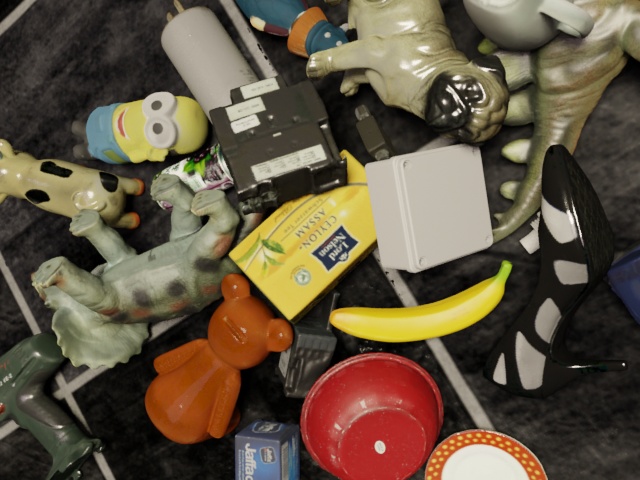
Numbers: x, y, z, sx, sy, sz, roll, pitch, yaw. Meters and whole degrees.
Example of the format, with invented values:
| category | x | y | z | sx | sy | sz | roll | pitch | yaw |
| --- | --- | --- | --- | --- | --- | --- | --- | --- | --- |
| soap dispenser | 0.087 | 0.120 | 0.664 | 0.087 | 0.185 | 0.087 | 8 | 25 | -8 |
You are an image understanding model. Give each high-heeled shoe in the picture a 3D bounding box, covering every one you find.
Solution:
| category | x | y | z | sx | sy | sz | roll | pitch | yaw |
| --- | --- | --- | --- | --- | --- | --- | --- | --- | --- |
| high-heeled shoe | 0.205 | 0.040 | 0.526 | 0.145 | 0.086 | 0.248 | -10 | 98 | 42 |

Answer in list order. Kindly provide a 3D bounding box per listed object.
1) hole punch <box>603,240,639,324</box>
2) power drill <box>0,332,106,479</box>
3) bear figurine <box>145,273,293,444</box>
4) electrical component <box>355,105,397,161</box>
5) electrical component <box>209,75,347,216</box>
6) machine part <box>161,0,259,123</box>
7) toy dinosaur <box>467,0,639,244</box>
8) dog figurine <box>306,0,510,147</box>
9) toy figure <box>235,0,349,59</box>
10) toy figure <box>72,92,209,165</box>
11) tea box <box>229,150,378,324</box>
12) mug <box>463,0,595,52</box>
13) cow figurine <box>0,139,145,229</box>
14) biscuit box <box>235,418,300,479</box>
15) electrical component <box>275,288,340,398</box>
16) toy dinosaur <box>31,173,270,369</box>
| category | x | y | z | sx | sy | sz | roll | pitch | yaw |
| --- | --- | --- | --- | --- | --- | --- | --- | --- | --- |
| hole punch | 0.343 | 0.042 | 0.492 | 0.116 | 0.092 | 0.142 | -41 | 84 | 19 |
| power drill | -0.411 | 0.260 | 0.758 | 0.232 | 0.086 | 0.207 | -47 | 71 | 12 |
| bear figurine | -0.113 | 0.139 | 0.632 | 0.120 | 0.132 | 0.196 | 40 | 94 | 12 |
| electrical component | 0.066 | -0.103 | 0.587 | 0.021 | 0.063 | 0.094 | -29 | 63 | 16 |
| electrical component | -0.045 | -0.102 | 0.547 | 0.115 | 0.058 | 0.134 | -17 | 65 | -8 |
| machine part | -0.113 | -0.184 | 0.635 | 0.079 | 0.079 | 0.243 | -36 | 80 | 16 |
| toy dinosaur | 0.247 | -0.202 | 0.508 | 0.199 | 0.105 | 0.470 | 13 | 101 | 25 |
| dog figurine | 0.105 | -0.192 | 0.511 | 0.191 | 0.121 | 0.172 | 23 | 113 | 28 |
| toy figure | -0.027 | -0.250 | 0.615 | 0.154 | 0.058 | 0.064 | 39 | 110 | 8 |
| toy figure | -0.225 | -0.138 | 0.673 | 0.180 | 0.089 | 0.082 | -6 | 109 | 28 |
| tea box | -0.001 | -0.002 | 0.582 | 0.169 | 0.068 | 0.098 | -44 | 79 | -9 |
| mug | 0.166 | -0.195 | 0.437 | 0.110 | 0.107 | 0.080 | 43 | 119 | 19 |
| cow figurine | -0.342 | -0.068 | 0.689 | 0.195 | 0.127 | 0.085 | 17 | 95 | 14 |
| biscuit box | -0.063 | 0.324 | 0.649 | 0.063 | 0.059 | 0.202 | 0 | 92 | 19 |
| electrical component | -0.013 | 0.112 | 0.611 | 0.048 | 0.075 | 0.119 | 9 | 101 | -17 |
| toy dinosaur | -0.177 | 0.035 | 0.642 | 0.405 | 0.192 | 0.131 | -18 | 45 | 5 |
